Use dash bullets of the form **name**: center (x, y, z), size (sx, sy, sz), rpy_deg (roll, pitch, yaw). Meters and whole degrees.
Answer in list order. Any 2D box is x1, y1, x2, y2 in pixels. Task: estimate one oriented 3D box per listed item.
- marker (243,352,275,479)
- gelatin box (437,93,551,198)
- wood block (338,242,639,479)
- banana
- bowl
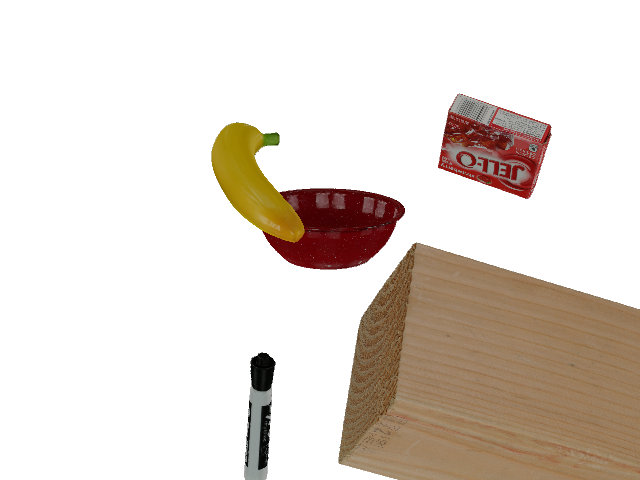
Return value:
- **marker**: center (-0.048, 0.139, 0.834), size (0.020, 0.121, 0.020), rpy_deg (4, 30, -3)
- **gelatin box**: center (0.152, -0.082, 0.940), size (0.089, 0.030, 0.073), rpy_deg (22, -35, 14)
- **wood block**: center (0.124, 0.086, 0.548), size (0.206, 0.090, 0.090), rpy_deg (16, -34, -9)
- **banana**: center (-0.058, -0.059, 0.915), size (0.069, 0.037, 0.198), rpy_deg (3, 31, -10)
- **bowl**: center (0.007, -0.009, 1.111), size (0.162, 0.055, 0.162), rpy_deg (0, 17, 0)
